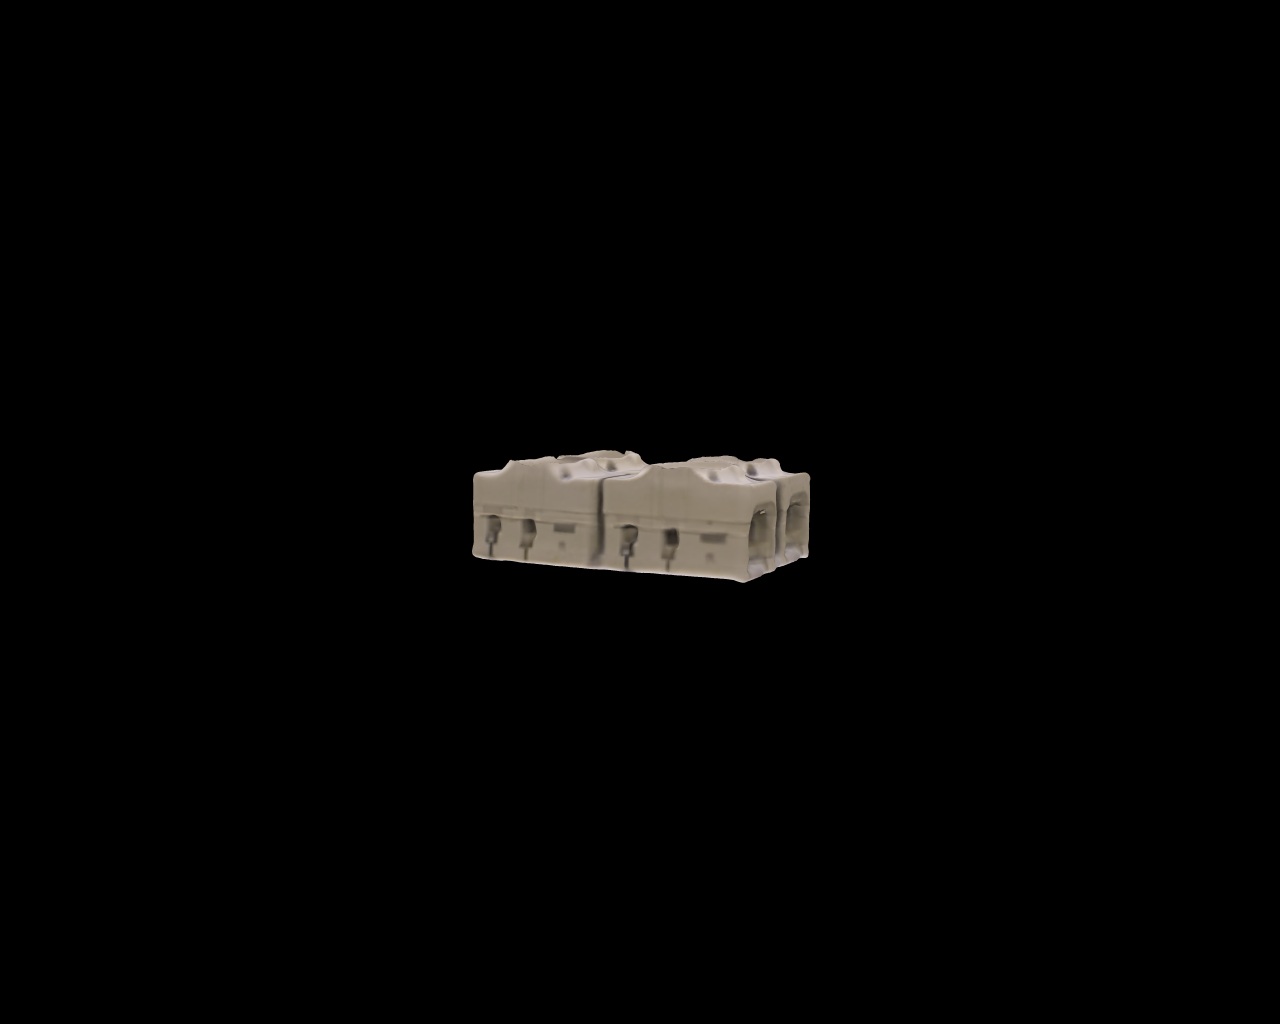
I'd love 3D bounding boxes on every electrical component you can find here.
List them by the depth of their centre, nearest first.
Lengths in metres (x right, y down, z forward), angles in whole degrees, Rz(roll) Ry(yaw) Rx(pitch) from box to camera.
[{"bbox_3d":[0.001,-0.003,0.650,0.186,0.060,0.105,4,8,29],"label":"electrical component"}]
